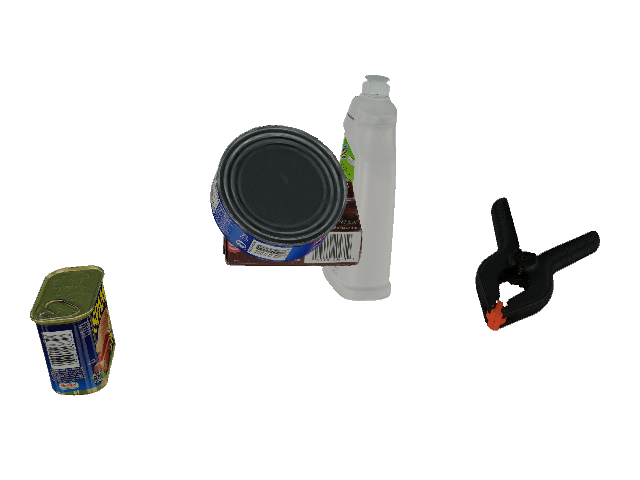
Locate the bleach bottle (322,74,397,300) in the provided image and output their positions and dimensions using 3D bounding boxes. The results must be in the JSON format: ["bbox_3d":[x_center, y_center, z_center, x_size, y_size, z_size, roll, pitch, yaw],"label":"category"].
[{"bbox_3d":[0.053,-0.063,1.235,0.068,0.251,0.103,-2,23,-20],"label":"bleach bottle"}]

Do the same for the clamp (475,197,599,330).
[{"bbox_3d":[0.204,0.021,1.118,0.120,0.039,0.171,25,49,28],"label":"clamp"}]

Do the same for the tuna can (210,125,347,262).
[{"bbox_3d":[-0.028,-0.030,0.695,0.086,0.086,0.034,0,-23,-17],"label":"tuna can"}]

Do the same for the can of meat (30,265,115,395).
[{"bbox_3d":[-0.228,0.084,0.998,0.057,0.084,0.102,-6,26,0],"label":"can of meat"}]

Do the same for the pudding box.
[{"bbox_3d":[-0.025,-0.016,0.898,0.113,0.039,0.090,2,31,-6],"label":"pudding box"}]
